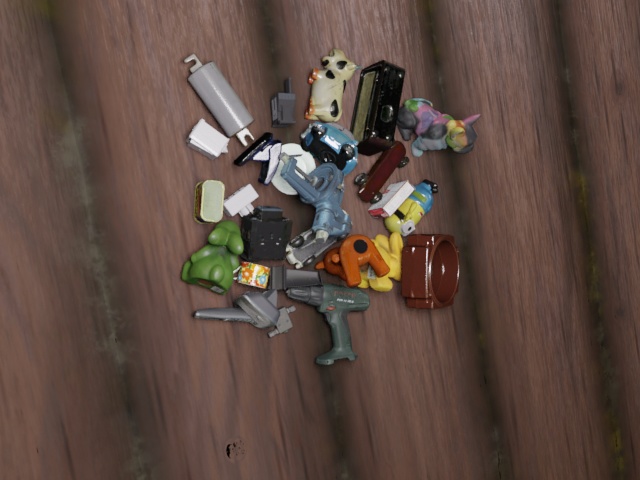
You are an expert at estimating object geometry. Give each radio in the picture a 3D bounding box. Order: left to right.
[{"bbox_3d":[0.148,-0.344,1.412,0.073,0.131,0.229,11,86,-24],"label":"radio"}]

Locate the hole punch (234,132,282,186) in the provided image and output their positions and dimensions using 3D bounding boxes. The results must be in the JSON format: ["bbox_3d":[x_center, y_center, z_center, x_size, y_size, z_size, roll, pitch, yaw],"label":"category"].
[{"bbox_3d":[-0.135,-0.196,1.300,0.116,0.142,0.092,-46,105,-2],"label":"hole punch"}]

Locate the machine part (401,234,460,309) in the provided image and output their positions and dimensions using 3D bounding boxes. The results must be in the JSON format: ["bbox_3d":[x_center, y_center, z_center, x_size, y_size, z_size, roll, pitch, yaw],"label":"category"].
[{"bbox_3d":[0.305,0.084,1.459,0.201,0.087,0.201,1,89,-51],"label":"machine part"}]

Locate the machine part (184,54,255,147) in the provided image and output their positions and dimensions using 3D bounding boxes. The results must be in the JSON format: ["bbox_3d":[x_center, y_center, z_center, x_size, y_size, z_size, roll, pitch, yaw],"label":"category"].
[{"bbox_3d":[-0.235,-0.334,1.283,0.079,0.079,0.243,-39,103,-18],"label":"machine part"}]

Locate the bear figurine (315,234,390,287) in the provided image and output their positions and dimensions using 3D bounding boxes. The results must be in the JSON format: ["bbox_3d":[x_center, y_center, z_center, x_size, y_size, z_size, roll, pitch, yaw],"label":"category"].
[{"bbox_3d":[0.071,0.064,1.339,0.120,0.196,0.132,-16,75,-25],"label":"bear figurine"}]

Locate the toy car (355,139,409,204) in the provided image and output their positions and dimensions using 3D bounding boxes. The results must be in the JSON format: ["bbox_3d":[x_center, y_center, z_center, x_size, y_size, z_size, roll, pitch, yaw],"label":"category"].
[{"bbox_3d":[0.166,-0.188,1.463,0.089,0.053,0.202,46,72,-31],"label":"toy car"}]

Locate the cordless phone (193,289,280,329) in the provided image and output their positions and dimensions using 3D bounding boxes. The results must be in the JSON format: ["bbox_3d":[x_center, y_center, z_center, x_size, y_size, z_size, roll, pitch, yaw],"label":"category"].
[{"bbox_3d":[-0.198,0.164,1.263,0.184,0.146,0.088,2,76,-22],"label":"cordless phone"}]

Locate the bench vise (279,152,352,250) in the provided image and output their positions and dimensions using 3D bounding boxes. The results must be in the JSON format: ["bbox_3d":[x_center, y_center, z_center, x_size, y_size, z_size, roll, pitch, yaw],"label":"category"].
[{"bbox_3d":[-0.018,-0.113,1.293,0.240,0.129,0.223,40,58,-34],"label":"bench vise"}]

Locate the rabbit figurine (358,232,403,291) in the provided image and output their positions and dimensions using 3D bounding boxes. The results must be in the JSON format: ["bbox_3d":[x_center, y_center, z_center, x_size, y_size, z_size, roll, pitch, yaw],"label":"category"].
[{"bbox_3d":[0.177,0.062,1.452,0.173,0.122,0.162,10,77,-36],"label":"rabbit figurine"}]

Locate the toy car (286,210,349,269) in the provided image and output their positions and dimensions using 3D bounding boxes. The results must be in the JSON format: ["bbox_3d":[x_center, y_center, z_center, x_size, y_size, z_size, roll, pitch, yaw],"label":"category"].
[{"bbox_3d":[-0.003,-0.004,1.392,0.202,0.056,0.073,-36,104,-16],"label":"toy car"}]

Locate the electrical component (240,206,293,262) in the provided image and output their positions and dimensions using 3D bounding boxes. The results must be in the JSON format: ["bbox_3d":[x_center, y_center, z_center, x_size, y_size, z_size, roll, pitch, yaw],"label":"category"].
[{"bbox_3d":[-0.132,-0.016,1.312,0.115,0.058,0.134,-3,108,-34],"label":"electrical component"}]

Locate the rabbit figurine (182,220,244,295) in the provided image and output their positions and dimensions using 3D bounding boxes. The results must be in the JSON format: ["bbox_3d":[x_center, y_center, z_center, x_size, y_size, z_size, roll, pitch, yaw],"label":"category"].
[{"bbox_3d":[-0.240,0.023,1.257,0.121,0.159,0.170,20,67,-12],"label":"rabbit figurine"}]

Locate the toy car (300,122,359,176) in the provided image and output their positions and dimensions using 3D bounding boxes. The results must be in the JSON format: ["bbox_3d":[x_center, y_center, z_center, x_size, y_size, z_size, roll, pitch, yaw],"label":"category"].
[{"bbox_3d":[0.034,-0.247,1.391,0.161,0.109,0.103,39,53,-7],"label":"toy car"}]

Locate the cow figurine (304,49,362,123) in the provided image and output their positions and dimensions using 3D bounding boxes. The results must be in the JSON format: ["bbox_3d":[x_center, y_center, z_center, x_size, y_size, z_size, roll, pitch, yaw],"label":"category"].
[{"bbox_3d":[0.033,-0.400,1.391,0.127,0.085,0.194,9,84,-16],"label":"cow figurine"}]

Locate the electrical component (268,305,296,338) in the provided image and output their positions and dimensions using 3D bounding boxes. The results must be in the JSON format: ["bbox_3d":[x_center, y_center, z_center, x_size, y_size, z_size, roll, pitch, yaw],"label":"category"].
[{"bbox_3d":[-0.098,0.206,1.370,0.094,0.021,0.063,-26,100,-23],"label":"electrical component"}]

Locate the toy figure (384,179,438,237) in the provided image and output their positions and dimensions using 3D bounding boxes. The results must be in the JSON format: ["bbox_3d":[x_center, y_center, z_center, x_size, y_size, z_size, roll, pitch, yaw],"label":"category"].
[{"bbox_3d":[0.252,-0.088,1.481,0.180,0.089,0.082,-54,133,-13],"label":"toy figure"}]

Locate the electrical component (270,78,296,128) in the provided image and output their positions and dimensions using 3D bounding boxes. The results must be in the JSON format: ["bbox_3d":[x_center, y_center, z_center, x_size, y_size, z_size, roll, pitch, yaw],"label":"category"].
[{"bbox_3d":[-0.092,-0.344,1.343,0.048,0.075,0.119,-4,96,-23],"label":"electrical component"}]

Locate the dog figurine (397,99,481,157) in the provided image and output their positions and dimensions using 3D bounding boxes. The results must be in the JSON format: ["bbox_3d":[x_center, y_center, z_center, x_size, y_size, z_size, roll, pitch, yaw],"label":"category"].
[{"bbox_3d":[0.322,-0.310,1.439,0.108,0.219,0.191,-38,105,-22],"label":"dog figurine"}]

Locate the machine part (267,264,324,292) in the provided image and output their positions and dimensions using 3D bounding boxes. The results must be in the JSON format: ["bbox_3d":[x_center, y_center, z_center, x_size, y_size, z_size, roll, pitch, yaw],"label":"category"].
[{"bbox_3d":[-0.059,0.096,1.336,0.139,0.039,0.084,3,49,-4],"label":"machine part"}]

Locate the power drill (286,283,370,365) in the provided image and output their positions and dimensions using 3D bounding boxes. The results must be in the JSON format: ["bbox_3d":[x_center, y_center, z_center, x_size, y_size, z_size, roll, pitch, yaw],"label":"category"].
[{"bbox_3d":[0.021,0.214,1.393,0.232,0.086,0.207,-1,81,-26],"label":"power drill"}]
